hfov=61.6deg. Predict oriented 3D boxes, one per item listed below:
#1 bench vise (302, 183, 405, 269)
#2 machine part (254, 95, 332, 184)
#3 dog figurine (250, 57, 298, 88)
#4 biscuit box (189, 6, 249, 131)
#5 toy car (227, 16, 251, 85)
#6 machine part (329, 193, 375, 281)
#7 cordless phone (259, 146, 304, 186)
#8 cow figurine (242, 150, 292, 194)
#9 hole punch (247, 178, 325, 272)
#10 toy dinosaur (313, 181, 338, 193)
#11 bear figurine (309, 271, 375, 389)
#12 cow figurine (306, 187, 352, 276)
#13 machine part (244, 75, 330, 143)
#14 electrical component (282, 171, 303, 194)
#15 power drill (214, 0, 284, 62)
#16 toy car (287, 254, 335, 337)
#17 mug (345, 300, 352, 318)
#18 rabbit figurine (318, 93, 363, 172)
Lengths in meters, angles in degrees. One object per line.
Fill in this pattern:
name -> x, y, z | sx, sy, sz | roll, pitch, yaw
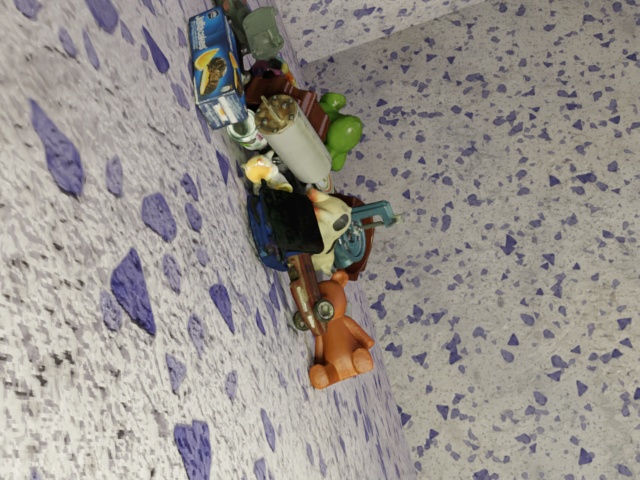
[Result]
bench vise -> 0.061, -0.044, 1.152 | 0.129, 0.241, 0.223 | -43, 117, -55
machine part -> -0.041, -0.166, 0.908 | 0.243, 0.079, 0.079 | 45, 27, -60
dog figurine -> -0.116, -0.328, 1.137 | 0.219, 0.109, 0.191 | 18, 56, -79
biscuit box -> -0.156, -0.264, 0.815 | 0.062, 0.059, 0.203 | 62, 12, -58
toy car -> -0.165, -0.333, 0.957 | 0.202, 0.056, 0.073 | -103, 166, -47
machine part -> 0.060, -0.004, 1.347 | 0.201, 0.087, 0.201 | 25, 76, -60
cordless phone -> -0.072, -0.163, 1.181 | 0.184, 0.089, 0.146 | 62, 11, -77
cow figurine -> -0.087, -0.100, 0.929 | 0.167, 0.068, 0.098 | 70, 1, -52
hole punch -> -0.070, -0.015, 0.854 | 0.115, 0.092, 0.142 | 11, 60, -48
toy dinosaur -> -0.026, -0.132, 1.427 | 0.198, 0.105, 0.471 | 63, 13, -18
bear figurine -> 0.024, 0.156, 0.977 | 0.132, 0.120, 0.196 | 32, 39, -75
cow figurine -> -0.002, -0.003, 1.034 | 0.194, 0.127, 0.085 | -56, -151, 40
machine part -> -0.069, -0.229, 0.983 | 0.179, 0.180, 0.056 | 57, 51, -67
electrical component -> -0.058, -0.097, 1.046 | 0.119, 0.048, 0.075 | 73, -1, -57
power drill -> -0.162, -0.470, 1.099 | 0.207, 0.086, 0.231 | 45, -18, 37
toy car -> -0.032, 0.067, 0.924 | 0.089, 0.053, 0.202 | -30, -111, 51
mug -> 0.030, 0.182, 1.129 | 0.109, 0.081, 0.107 | 71, 13, -66
rabbit figurine -> 0.015, -0.220, 1.106 | 0.170, 0.121, 0.159 | 34, -62, 51
